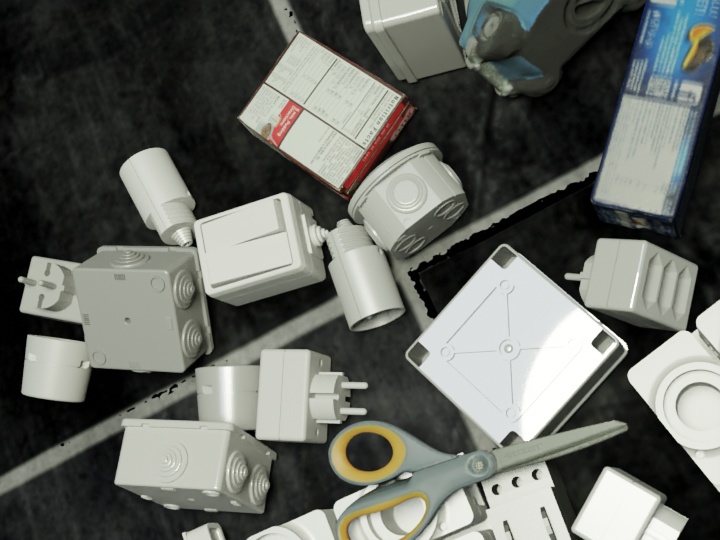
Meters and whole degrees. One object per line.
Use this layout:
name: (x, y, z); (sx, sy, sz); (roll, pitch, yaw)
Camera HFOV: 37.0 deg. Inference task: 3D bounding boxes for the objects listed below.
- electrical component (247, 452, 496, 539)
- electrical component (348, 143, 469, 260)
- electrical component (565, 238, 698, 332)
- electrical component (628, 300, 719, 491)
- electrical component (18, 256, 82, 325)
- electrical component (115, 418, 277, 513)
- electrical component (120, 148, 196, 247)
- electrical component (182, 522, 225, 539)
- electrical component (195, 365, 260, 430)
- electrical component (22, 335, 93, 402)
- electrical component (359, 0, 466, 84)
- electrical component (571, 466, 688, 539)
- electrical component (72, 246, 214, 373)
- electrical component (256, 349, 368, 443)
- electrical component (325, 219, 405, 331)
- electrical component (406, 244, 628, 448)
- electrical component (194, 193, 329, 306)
electrical component: (0.003, 0.212, 0.746); (0.186, 0.060, 0.105); (-27, 72, 12)
electrical component: (0.036, -0.049, 0.777); (0.080, 0.080, 0.051); (-40, 74, 8)
electrical component: (0.175, 0.009, 0.729); (0.077, 0.066, 0.047); (5, 80, 49)
electrical component: (0.269, 0.108, 0.674); (0.105, 0.060, 0.186); (-40, 70, 8)
electrical component: (-0.242, 0.015, 0.861); (0.066, 0.077, 0.047); (8, 82, 20)
electrical component: (-0.119, 0.144, 0.782); (0.100, 0.099, 0.048); (-1, 66, 19)
electrical component: (-0.156, -0.053, 0.863); (0.043, 0.043, 0.081); (-34, 71, 10)
electrical component: (-0.120, 0.232, 0.786); (0.057, 0.058, 0.078); (-26, 72, 10)
electrical component: (-0.095, 0.097, 0.807); (0.055, 0.055, 0.047); (-5, 81, 18)
electrical component: (-0.242, 0.079, 0.861); (0.055, 0.055, 0.047); (7, 85, 20)
electrical component: (0.036, -0.210, 0.793); (0.056, 0.109, 0.108); (-12, 76, 14)
electrical component: (0.184, 0.166, 0.689); (0.077, 0.066, 0.047); (29, 90, 22)
electrical component: (-0.167, 0.031, 0.827); (0.100, 0.048, 0.099); (1, 110, 19)
electrical component: (-0.031, 0.093, 0.788); (0.077, 0.047, 0.065); (-1, 79, 19)
electrical component: (0.000, 0.000, 0.798); (0.043, 0.043, 0.081); (-24, 73, 13)
electrical component: (0.108, 0.057, 0.742); (0.109, 0.056, 0.108); (43, 95, 21)
electrical component: (-0.071, -0.017, 0.817); (0.096, 0.061, 0.061); (-17, 74, 15)
